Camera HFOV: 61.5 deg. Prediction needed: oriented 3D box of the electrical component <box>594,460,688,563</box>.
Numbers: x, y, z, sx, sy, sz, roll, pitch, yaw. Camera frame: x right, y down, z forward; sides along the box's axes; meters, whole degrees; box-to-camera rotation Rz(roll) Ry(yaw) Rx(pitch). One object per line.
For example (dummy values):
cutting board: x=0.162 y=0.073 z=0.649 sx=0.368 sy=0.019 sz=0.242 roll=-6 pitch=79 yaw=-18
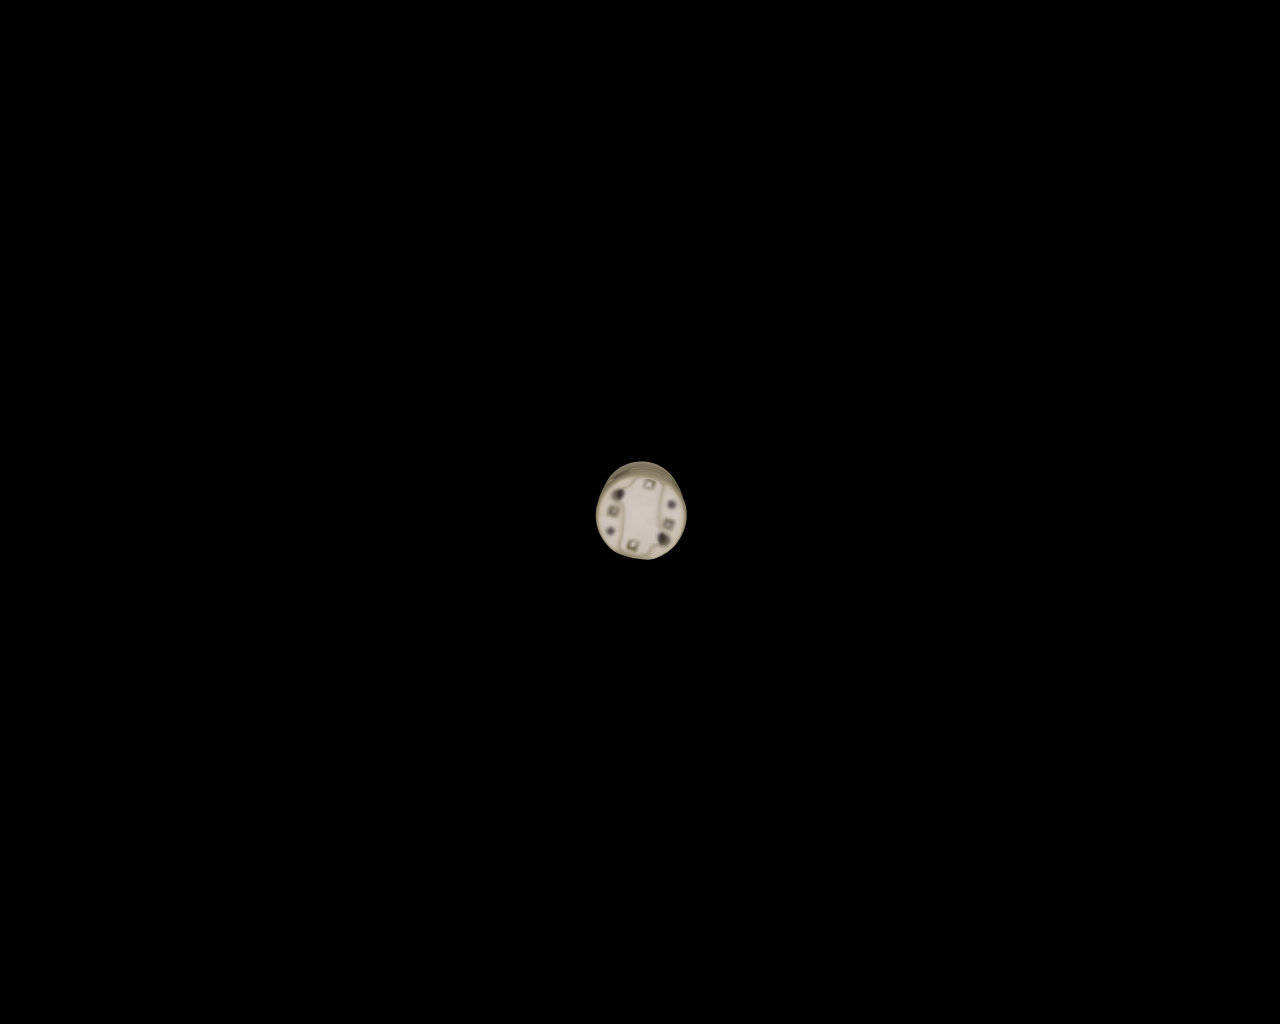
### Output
electrical component: x=0.001 y=-0.003 z=0.650 sx=0.055 sy=0.055 sz=0.047 roll=0 pitch=16 yaw=0
